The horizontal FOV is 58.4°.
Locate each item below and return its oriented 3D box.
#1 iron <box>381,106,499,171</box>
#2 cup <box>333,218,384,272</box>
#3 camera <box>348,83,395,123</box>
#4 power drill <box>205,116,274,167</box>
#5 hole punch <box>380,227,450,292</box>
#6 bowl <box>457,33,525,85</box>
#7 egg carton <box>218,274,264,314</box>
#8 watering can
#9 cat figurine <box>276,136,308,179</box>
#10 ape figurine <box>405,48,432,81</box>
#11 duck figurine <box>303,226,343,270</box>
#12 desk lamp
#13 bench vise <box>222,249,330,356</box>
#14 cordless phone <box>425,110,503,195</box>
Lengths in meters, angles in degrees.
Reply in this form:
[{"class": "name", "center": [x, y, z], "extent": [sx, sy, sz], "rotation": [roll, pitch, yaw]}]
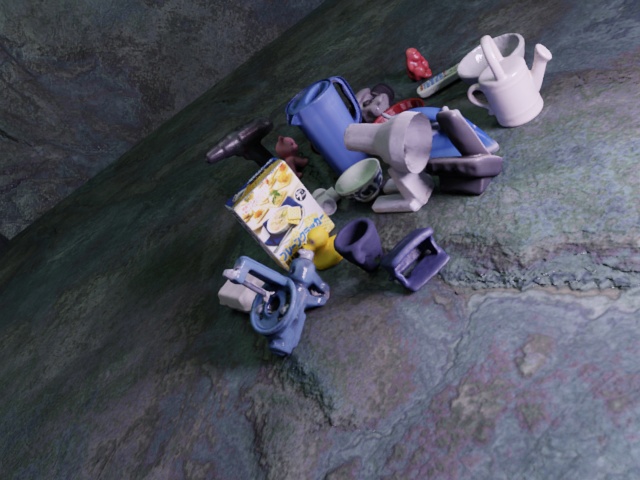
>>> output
[{"class": "iron", "center": [0.253, -0.241, 1.259], "extent": [0.257, 0.142, 0.119], "rotation": [1, 48, 48]}, {"class": "cup", "center": [0.088, 0.025, 1.129], "extent": [0.091, 0.095, 0.117], "rotation": [-30, 31, 16]}, {"class": "camera", "center": [0.156, -0.384, 1.603], "extent": [0.142, 0.101, 0.137], "rotation": [7, 53, 52]}, {"class": "power drill", "center": [-0.204, -0.249, 1.708], "extent": [0.230, 0.209, 0.075], "rotation": [-49, 31, -17]}, {"class": "hole punch", "center": [0.162, 0.026, 1.049], "extent": [0.109, 0.091, 0.100], "rotation": [-43, 30, -6]}, {"class": "bowl", "center": [0.421, -0.418, 1.382], "extent": [0.167, 0.075, 0.167], "rotation": [-28, 32, 19]}, {"class": "egg carton", "center": [-0.164, 0.117, 1.308], "extent": [0.149, 0.070, 0.107], "rotation": [3, 50, 50]}, {"class": "watering can", "center": [0.391, -0.345, 1.196], "extent": [0.172, 0.194, 0.100], "rotation": [-32, 31, 12]}, {"class": "cat figurine", "center": [-0.097, -0.248, 1.681], "extent": [0.067, 0.118, 0.128], "rotation": [-18, 36, 32]}, {"class": "ape figurine", "center": [0.277, -0.511, 1.650], "extent": [0.075, 0.092, 0.078], "rotation": [-2, 47, 47]}, {"class": "duck figurine", "center": [0.011, 0.004, 1.250], "extent": [0.104, 0.086, 0.077], "rotation": [-36, 30, 5]}, {"class": "desk lamp", "center": [0.154, -0.162, 1.190], "extent": [0.202, 0.214, 0.118], "rotation": [-1, 47, 47]}, {"class": "bench vise", "center": [-0.092, 0.088, 1.116], "extent": [0.121, 0.220, 0.207], "rotation": [-19, 36, 31]}, {"class": "cordless phone", "center": [0.261, -0.184, 1.130], "extent": [0.147, 0.185, 0.094], "rotation": [4, 51, 50]}]
